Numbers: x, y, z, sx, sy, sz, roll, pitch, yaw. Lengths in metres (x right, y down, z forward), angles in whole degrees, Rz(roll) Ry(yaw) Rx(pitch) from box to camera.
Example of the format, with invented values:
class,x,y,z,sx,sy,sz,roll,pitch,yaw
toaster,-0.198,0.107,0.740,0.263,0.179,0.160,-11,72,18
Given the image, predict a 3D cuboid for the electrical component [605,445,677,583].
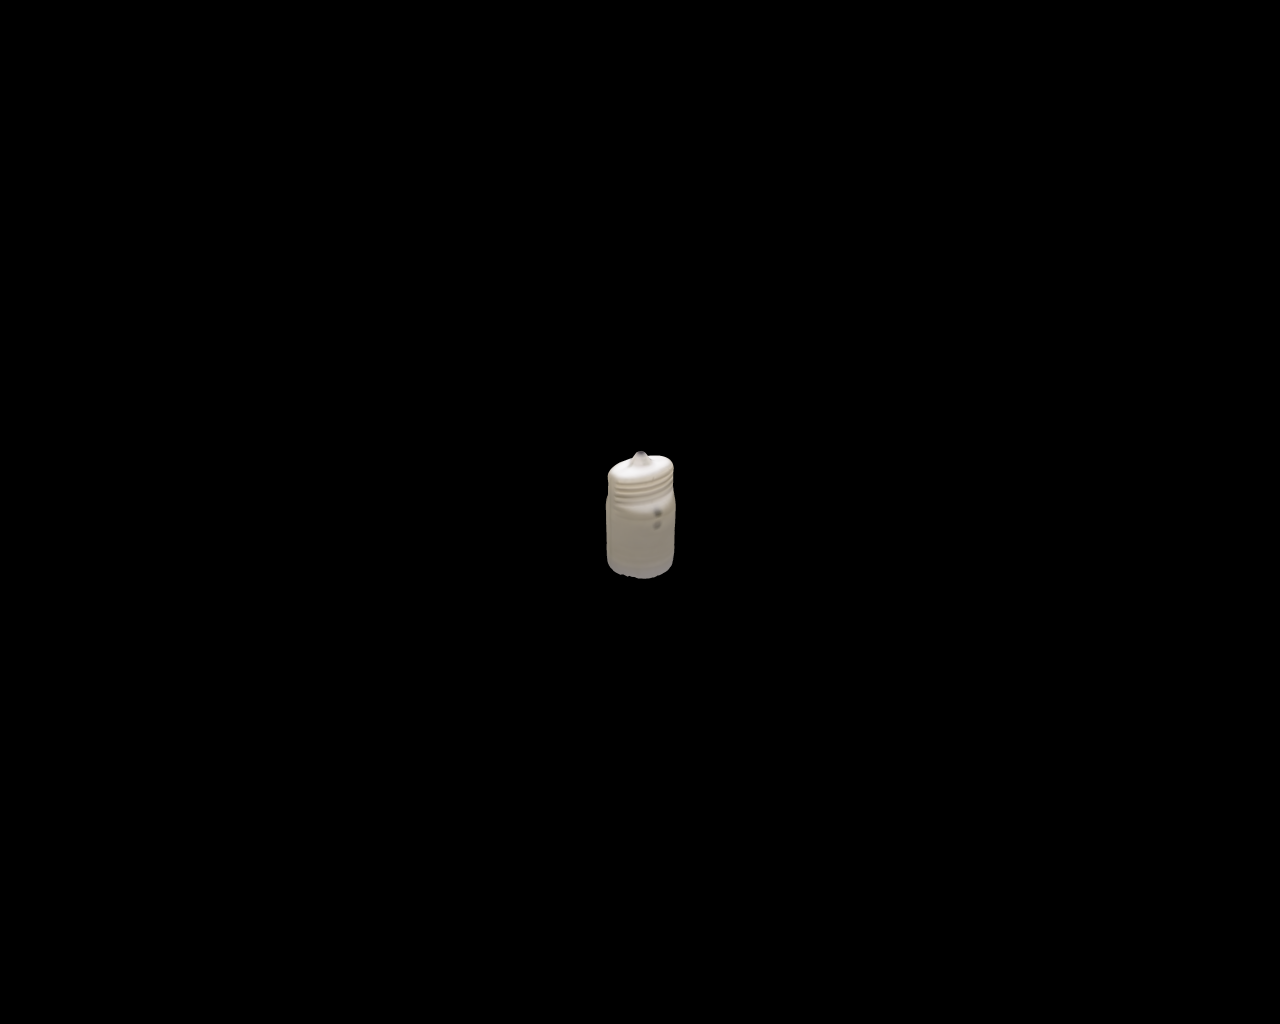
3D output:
class,x,y,z,sx,sy,sz,roll,pitch,yaw
electrical component,0.001,-0.003,0.650,0.043,0.080,0.043,0,31,0
